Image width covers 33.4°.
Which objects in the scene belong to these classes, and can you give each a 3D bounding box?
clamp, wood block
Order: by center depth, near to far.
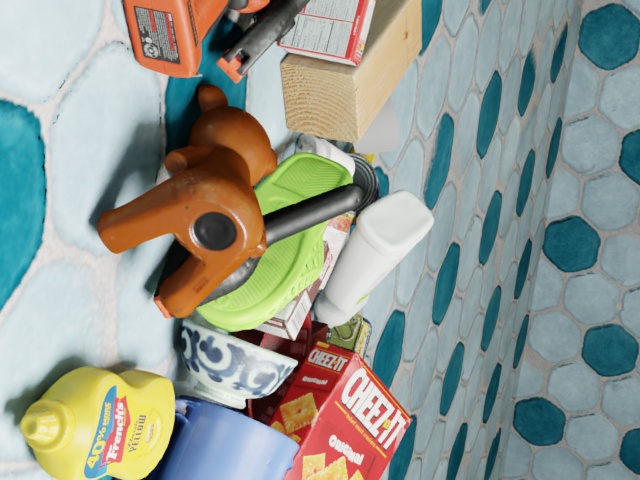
[{"bbox_3d":[-0.082,-0.011,1.012,0.209,0.165,0.036,-41,132,-15],"label":"clamp"},{"bbox_3d":[-0.036,-0.218,1.015,0.120,0.039,0.171,-42,-166,50],"label":"clamp"},{"bbox_3d":[0.041,-0.211,1.224,0.205,0.090,0.091,-57,151,-42],"label":"wood block"}]

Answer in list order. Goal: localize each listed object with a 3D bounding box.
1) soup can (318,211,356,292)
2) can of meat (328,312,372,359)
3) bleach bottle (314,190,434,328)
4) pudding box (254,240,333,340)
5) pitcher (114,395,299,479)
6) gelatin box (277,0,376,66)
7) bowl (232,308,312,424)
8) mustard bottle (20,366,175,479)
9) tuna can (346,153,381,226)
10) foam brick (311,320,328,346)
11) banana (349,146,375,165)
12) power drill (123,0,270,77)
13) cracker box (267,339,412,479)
[{"bbox_3d":[-0.008,0.002,1.242,0.102,0.069,0.068,-67,160,4],"label":"soup can"},{"bbox_3d":[0.032,0.147,1.483,0.084,0.057,0.102,36,70,-71],"label":"can of meat"},{"bbox_3d":[0.047,0.043,1.335,0.102,0.068,0.251,-33,164,-39],"label":"bleach bottle"},{"bbox_3d":[-0.049,0.043,1.148,0.039,0.090,0.113,73,37,-52],"label":"pudding box"},{"bbox_3d":[-0.133,0.279,1.048,0.145,0.149,0.242,91,21,-71],"label":"pitcher"},{"bbox_3d":[0.007,-0.228,1.120,0.030,0.089,0.073,14,90,-67],"label":"gelatin box"},{"bbox_3d":[-0.066,0.136,1.212,0.162,0.055,0.162,14,90,-70],"label":"bowl"},{"bbox_3d":[-0.189,0.154,0.891,0.191,0.058,0.096,27,80,-69],"label":"mustard bottle"},{"bbox_3d":[0.031,-0.061,1.300,0.033,0.086,0.086,55,52,-66],"label":"tuna can"},{"bbox_3d":[-0.027,0.141,1.327,0.052,0.051,0.078,-22,123,-65],"label":"foam brick"},{"bbox_3d":[0.032,-0.062,1.362,0.069,0.037,0.197,91,20,-69],"label":"banana"},{"bbox_3d":[-0.095,-0.239,0.887,0.184,0.057,0.187,84,28,-44],"label":"power drill"},{"bbox_3d":[0.004,0.249,1.220,0.213,0.072,0.164,-58,136,-21],"label":"cracker box"}]
